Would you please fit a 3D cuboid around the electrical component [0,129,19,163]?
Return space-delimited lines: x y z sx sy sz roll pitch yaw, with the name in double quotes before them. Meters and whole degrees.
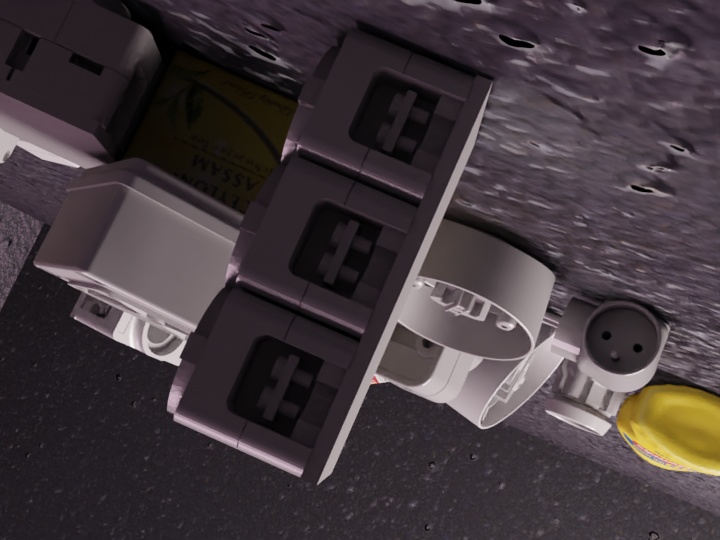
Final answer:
"electrical component" -0.232 -0.115 0.630 0.057 0.078 0.113 27 173 2

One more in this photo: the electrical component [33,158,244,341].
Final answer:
"electrical component" -0.086 -0.002 0.507 0.109 0.056 0.109 29 169 -25

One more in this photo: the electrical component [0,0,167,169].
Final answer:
"electrical component" -0.145 -0.096 0.539 0.089 0.061 0.150 25 173 0

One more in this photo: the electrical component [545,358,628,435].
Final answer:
"electrical component" 0.189 0.102 0.897 0.058 0.057 0.078 25 173 -6

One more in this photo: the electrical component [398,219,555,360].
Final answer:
"electrical component" 0.061 0.011 0.623 0.099 0.064 0.099 24 174 3

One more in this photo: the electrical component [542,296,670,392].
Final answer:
"electrical component" 0.141 0.040 0.647 0.079 0.044 0.077 23 173 18

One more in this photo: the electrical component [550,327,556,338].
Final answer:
"electrical component" 0.160 0.054 0.739 0.061 0.035 0.035 28 173 -4

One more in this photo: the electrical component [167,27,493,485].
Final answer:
"electrical component" -0.011 -0.003 0.405 0.062 0.150 0.089 23 173 5

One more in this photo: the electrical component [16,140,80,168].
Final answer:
"electrical component" -0.238 -0.115 0.783 0.077 0.047 0.066 32 169 -39

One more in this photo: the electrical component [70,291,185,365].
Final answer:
"electrical component" -0.156 -0.006 0.885 0.062 0.150 0.089 21 173 34

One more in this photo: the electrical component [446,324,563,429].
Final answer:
"electrical component" 0.108 0.071 0.799 0.064 0.099 0.099 29 175 21

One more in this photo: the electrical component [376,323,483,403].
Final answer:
"electrical component" 0.052 0.037 0.722 0.054 0.095 0.059 20 172 33
